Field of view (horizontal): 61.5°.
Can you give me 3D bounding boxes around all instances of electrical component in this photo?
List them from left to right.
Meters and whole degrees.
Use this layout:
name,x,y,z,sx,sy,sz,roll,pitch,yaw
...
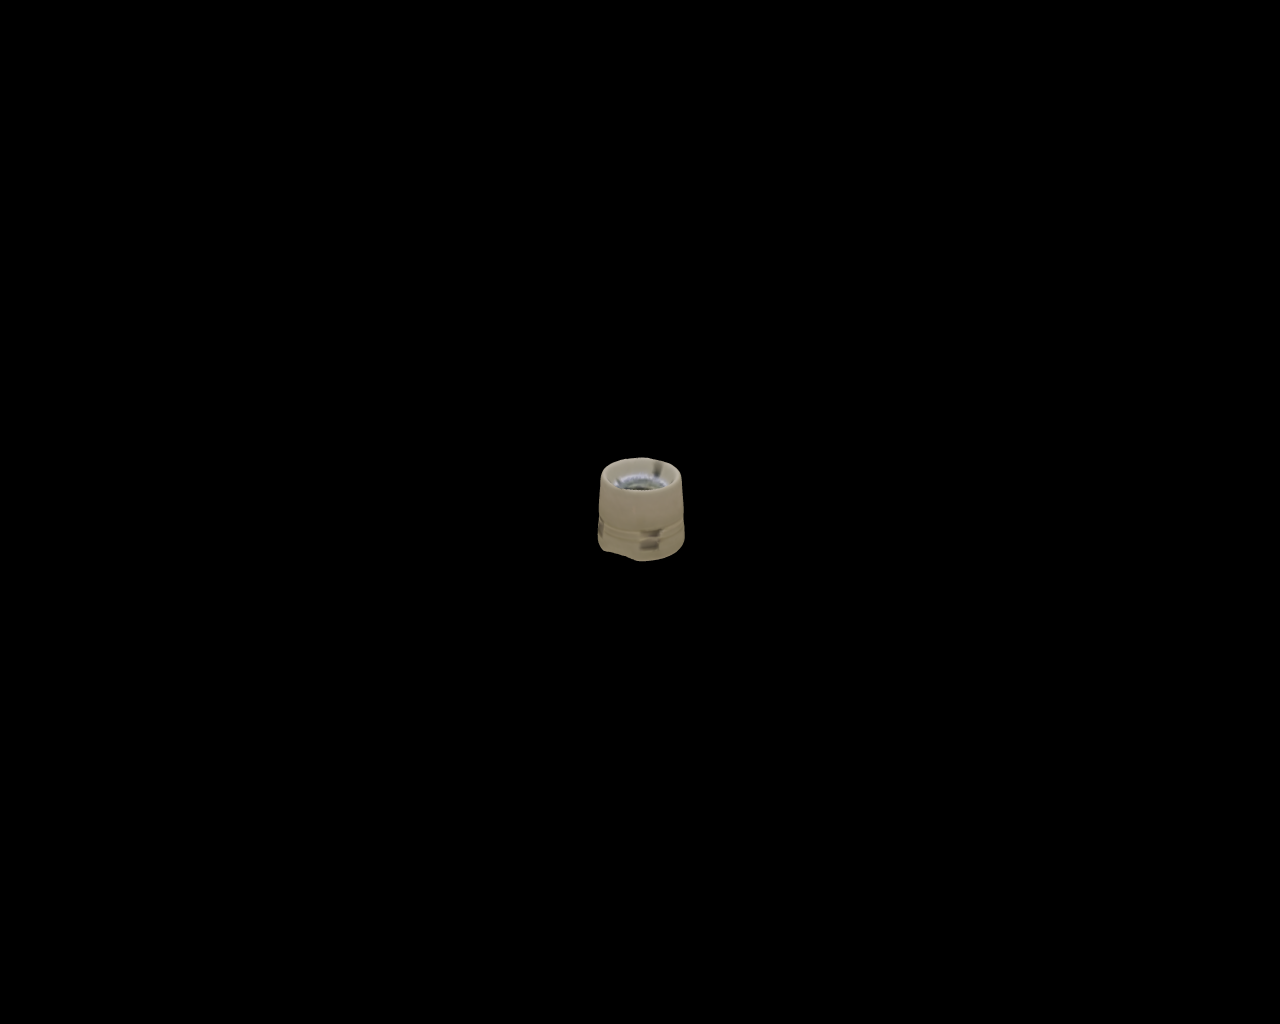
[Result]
name,x,y,z,sx,sy,sz,roll,pitch,yaw
electrical component,0.001,-0.003,0.650,0.055,0.047,0.055,0,28,0
